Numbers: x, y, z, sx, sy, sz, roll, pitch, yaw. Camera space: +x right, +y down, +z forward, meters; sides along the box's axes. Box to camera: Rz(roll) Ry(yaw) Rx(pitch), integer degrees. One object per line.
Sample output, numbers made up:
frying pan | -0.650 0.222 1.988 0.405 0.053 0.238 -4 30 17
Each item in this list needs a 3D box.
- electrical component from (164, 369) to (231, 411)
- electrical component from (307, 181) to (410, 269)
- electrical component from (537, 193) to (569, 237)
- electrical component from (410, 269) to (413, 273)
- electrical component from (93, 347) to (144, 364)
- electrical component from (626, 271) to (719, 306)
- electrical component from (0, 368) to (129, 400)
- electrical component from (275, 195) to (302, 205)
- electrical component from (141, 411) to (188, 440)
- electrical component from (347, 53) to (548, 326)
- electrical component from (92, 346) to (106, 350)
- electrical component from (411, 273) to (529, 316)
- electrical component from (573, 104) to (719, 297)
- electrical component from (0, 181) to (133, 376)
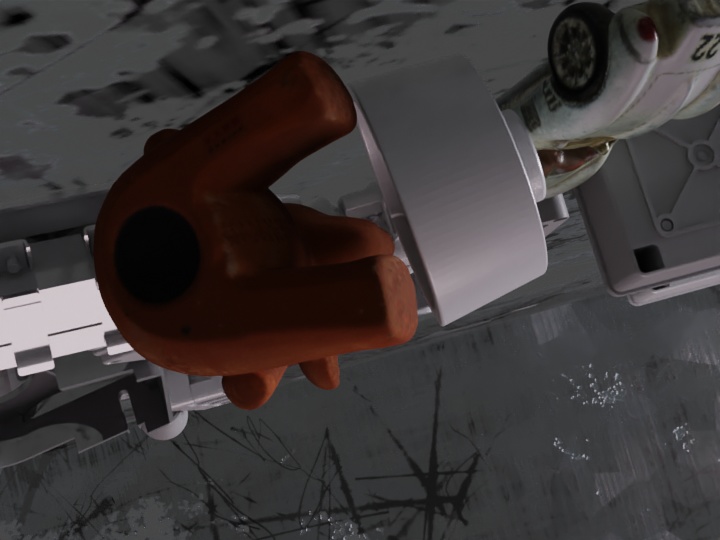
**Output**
electrical component | -0.134 0.068 0.895 0.062 0.089 0.150 -16 172 2
electrical component | 0.002 -0.021 0.653 0.057 0.058 0.078 -17 173 -12
electrical component | 0.073 -0.040 0.654 0.078 0.057 0.113 -15 172 -6
electrical component | 0.014 -0.008 0.858 0.061 0.035 0.035 -15 172 8
electrical component | -0.111 0.020 0.727 0.109 0.056 0.109 -20 171 28
electrical component | 0.240 -0.041 0.795 0.109 0.108 0.056 -15 170 -5
electrical component | -0.247 0.088 0.926 0.105 0.060 0.186 -18 172 18
electrical component | -0.083 -0.004 0.604 0.078 0.057 0.113 -21 171 37
electrical component | -0.175 0.125 0.953 0.044 0.044 0.065 -14 167 -13
electrical component | 0.042 -0.037 0.448 0.060 0.108 0.108 -22 172 -1
electrical component | -0.146 0.017 0.645 0.055 0.055 0.047 -23 173 43
electrical component | 0.085 -0.004 0.924 0.108 0.060 0.108 -15 173 -2
electrical component | 0.173 -0.053 0.574 0.109 0.108 0.056 -15 169 -7
electrical component | -0.156 0.010 0.492 0.121 0.063 0.078 -13 131 -18
